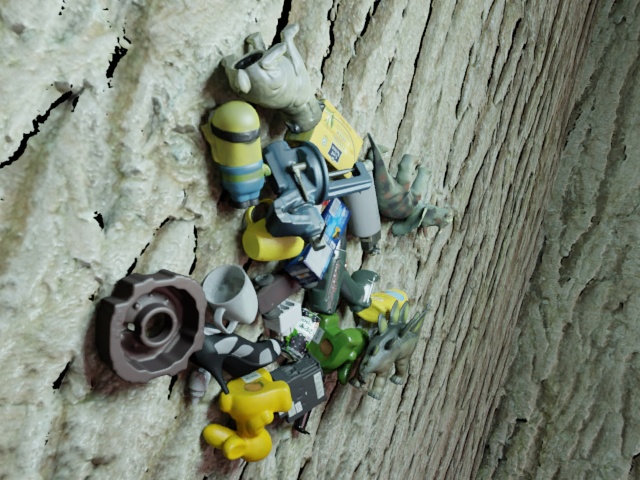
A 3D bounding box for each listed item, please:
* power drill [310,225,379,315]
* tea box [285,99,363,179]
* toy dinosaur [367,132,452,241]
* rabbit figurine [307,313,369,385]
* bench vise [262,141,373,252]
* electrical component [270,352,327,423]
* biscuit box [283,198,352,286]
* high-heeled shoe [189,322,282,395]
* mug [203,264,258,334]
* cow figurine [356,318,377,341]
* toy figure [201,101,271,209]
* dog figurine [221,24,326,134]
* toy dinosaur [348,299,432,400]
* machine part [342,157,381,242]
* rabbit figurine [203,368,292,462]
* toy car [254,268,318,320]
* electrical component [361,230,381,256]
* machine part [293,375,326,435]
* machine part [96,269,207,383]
[{"bbox_3d":[0.060,0.072,1.241,0.207,0.086,0.232,40,62,-57],"label":"power drill"},{"bbox_3d":[0.012,-0.202,1.091,0.169,0.068,0.098,33,73,-55],"label":"tea box"},{"bbox_3d":[0.184,-0.113,1.329,0.404,0.131,0.192,19,85,-49],"label":"toy dinosaur"},{"bbox_3d":[0.059,0.259,1.265,0.170,0.121,0.159,10,99,-53],"label":"rabbit figurine"},{"bbox_3d":[0.006,-0.094,0.984,0.240,0.224,0.128,-16,150,-27],"label":"bench vise"},{"bbox_3d":[-0.057,0.323,1.163,0.134,0.058,0.114,-22,119,-27],"label":"electrical component"},{"bbox_3d":[-0.002,-0.003,1.092,0.059,0.063,0.203,48,44,-24],"label":"biscuit box"},{"bbox_3d":[-0.159,0.188,1.010,0.145,0.086,0.249,64,22,-1],"label":"high-heeled shoe"},{"bbox_3d":[-0.152,0.115,0.950,0.107,0.081,0.109,65,25,-51],"label":"mug"},{"bbox_3d":[0.144,0.276,1.437,0.098,0.068,0.167,-59,139,-14],"label":"cow figurine"},{"bbox_3d":[-0.130,-0.140,0.893,0.082,0.089,0.180,-36,126,-50],"label":"toy figure"},{"bbox_3d":[-0.067,-0.238,0.908,0.172,0.121,0.190,-52,134,-30],"label":"dog figurine"},{"bbox_3d":[0.189,0.251,1.314,0.471,0.105,0.198,-16,129,-65],"label":"toy dinosaur"},{"bbox_3d":[0.091,-0.093,1.229,0.079,0.079,0.242,-43,133,-38],"label":"machine part"},{"bbox_3d":[-0.133,0.357,1.032,0.162,0.122,0.173,-22,119,-44],"label":"rabbit figurine"},{"bbox_3d":[-0.071,0.084,1.085,0.202,0.053,0.089,-36,125,-48],"label":"toy car"},{"bbox_3d":[0.132,-0.007,1.344,0.078,0.045,0.102,-29,124,-45],"label":"electrical component"},{"bbox_3d":[-0.026,0.385,1.265,0.084,0.039,0.139,29,75,-63],"label":"machine part"},{"bbox_3d":[-0.257,0.130,0.826,0.179,0.056,0.179,-14,109,-46],"label":"machine part"}]
